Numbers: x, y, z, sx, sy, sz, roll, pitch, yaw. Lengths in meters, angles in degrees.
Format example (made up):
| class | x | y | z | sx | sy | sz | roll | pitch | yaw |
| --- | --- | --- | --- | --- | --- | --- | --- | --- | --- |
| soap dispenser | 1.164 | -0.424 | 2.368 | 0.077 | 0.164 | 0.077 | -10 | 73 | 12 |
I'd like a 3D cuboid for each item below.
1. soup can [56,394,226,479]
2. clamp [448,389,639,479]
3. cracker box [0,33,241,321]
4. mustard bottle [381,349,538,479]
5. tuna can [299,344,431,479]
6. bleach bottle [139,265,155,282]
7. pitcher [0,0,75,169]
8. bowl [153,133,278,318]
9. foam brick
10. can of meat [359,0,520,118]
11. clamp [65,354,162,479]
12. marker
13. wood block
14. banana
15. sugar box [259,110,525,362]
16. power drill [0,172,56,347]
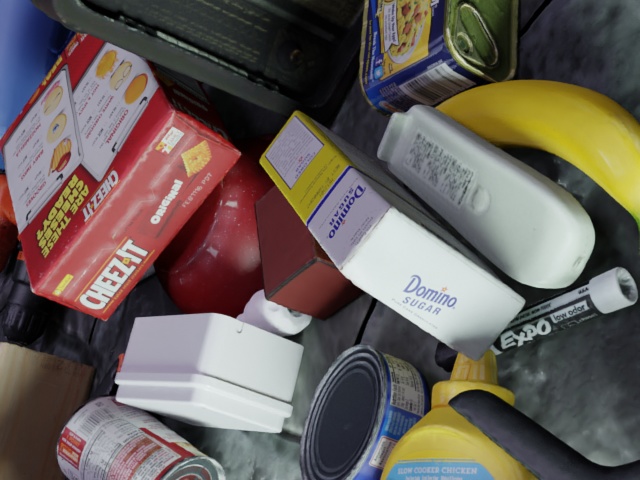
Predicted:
| class | x | y | z | sx | sy | sz | roll | pitch | yaw |
| --- | --- | --- | --- | --- | --- | --- | --- | --- | --- |
| soup can | -0.122 | 0.154 | 0.716 | 0.102 | 0.068 | 0.068 | 24 | 92 | 38 |
| clamp | 0.119 | 0.115 | 0.435 | 0.172 | 0.039 | 0.120 | -9 | 70 | 25 |
| cracker box | -0.157 | -0.069 | 0.797 | 0.164 | 0.072 | 0.214 | -50 | 39 | 15 |
| mustard bottle | 0.067 | 0.145 | 0.508 | 0.096 | 0.058 | 0.191 | -14 | 62 | 47 |
| tuna can | 0.024 | 0.103 | 0.590 | 0.086 | 0.033 | 0.086 | -49 | 28 | 37 |
| bleach bottle | -0.170 | -0.084 | 0.931 | 0.103 | 0.068 | 0.251 | -27 | 50 | 41 |
| pitcher | -0.287 | -0.198 | 1.090 | 0.149 | 0.145 | 0.243 | 96 | -178 | -77 |
| bowl | -0.077 | -0.012 | 0.779 | 0.162 | 0.055 | 0.162 | -27 | 52 | 42 |
| foam brick | -0.004 | 0.001 | 0.679 | 0.051 | 0.052 | 0.078 | -39 | 44 | 35 |
| can of meat | 0.071 | -0.130 | 0.649 | 0.084 | 0.057 | 0.102 | -21 | 55 | 48 |
| clamp | -0.172 | 0.191 | 0.804 | 0.165 | 0.036 | 0.210 | -9 | 64 | 40 |
| marker | 0.106 | 0.044 | 0.545 | 0.121 | 0.020 | 0.020 | -29 | 51 | 41 |
| wood block | -0.270 | 0.195 | 0.889 | 0.091 | 0.090 | 0.206 | -5 | 68 | 50 |
| banana | 0.113 | -0.053 | 0.570 | 0.198 | 0.037 | 0.069 | 31 | 97 | 54 |
| sugar box | 0.031 | -0.008 | 0.572 | 0.048 | 0.093 | 0.176 | -52 | 25 | 10 |
| power drill | -0.291 | 0.005 | 1.045 | 0.188 | 0.057 | 0.184 | 8 | 74 | 51 |
